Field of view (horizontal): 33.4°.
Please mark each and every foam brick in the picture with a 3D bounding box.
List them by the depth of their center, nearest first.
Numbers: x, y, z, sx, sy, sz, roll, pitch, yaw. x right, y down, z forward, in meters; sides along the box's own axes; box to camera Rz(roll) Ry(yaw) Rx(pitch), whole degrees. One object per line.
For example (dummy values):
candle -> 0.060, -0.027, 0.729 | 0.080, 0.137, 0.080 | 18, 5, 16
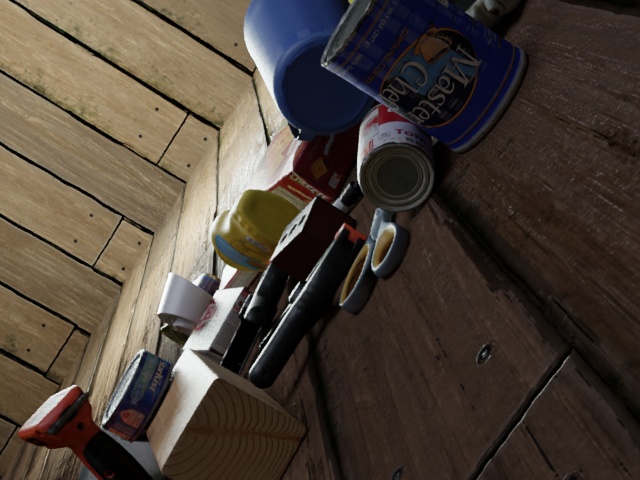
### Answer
foam brick -> -0.007, 0.001, 1.104 | 0.078, 0.051, 0.053 | -44, 19, 51

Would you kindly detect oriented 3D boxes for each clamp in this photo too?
clamp -> -0.014, 0.062, 1.021 | 0.171, 0.039, 0.120 | -54, 8, -2
clamp -> -0.073, 0.090, 1.172 | 0.165, 0.036, 0.209 | -62, 3, 30

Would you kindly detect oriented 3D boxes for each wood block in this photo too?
wood block -> -0.092, 0.166, 0.953 | 0.090, 0.090, 0.206 | -60, 12, -6

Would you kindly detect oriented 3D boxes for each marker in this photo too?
marker -> 0.010, -0.019, 1.163 | 0.121, 0.020, 0.020 | -51, 14, 30

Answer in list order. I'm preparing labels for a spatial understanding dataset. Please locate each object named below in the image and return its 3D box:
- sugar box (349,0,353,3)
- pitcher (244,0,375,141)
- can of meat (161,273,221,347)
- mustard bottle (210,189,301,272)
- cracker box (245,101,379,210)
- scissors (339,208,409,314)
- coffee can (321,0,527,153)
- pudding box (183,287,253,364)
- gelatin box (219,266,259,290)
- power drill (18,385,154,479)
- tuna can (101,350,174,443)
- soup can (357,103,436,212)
sugar box -> 0.056, -0.301, 1.374 | 0.176, 0.048, 0.093 | -39, 45, 22
pitcher -> -0.009, -0.193, 1.168 | 0.145, 0.149, 0.243 | -37, 25, 10
can of meat -> -0.173, 0.101, 1.510 | 0.084, 0.057, 0.102 | -62, 13, -25
mustard bottle -> -0.084, -0.002, 1.313 | 0.058, 0.096, 0.192 | -65, 13, -22
cracker box -> -0.012, -0.114, 1.355 | 0.164, 0.072, 0.214 | -63, 14, -19
scissors -> 0.065, -0.023, 0.963 | 0.096, 0.016, 0.201 | -39, 23, 54
coffee can -> 0.086, -0.152, 0.894 | 0.103, 0.140, 0.103 | -55, 13, 19
pudding box -> -0.118, 0.105, 1.305 | 0.090, 0.039, 0.114 | -62, 20, -16
gelatin box -> -0.102, 0.036, 1.447 | 0.089, 0.030, 0.073 | -53, 15, 22
power drill -> -0.192, 0.222, 0.997 | 0.057, 0.187, 0.185 | -51, 10, -30
tuna can -> -0.176, 0.149, 1.028 | 0.086, 0.033, 0.086 | -57, 13, 19
soup can -> 0.068, -0.076, 0.954 | 0.069, 0.068, 0.102 | -53, 14, 24
